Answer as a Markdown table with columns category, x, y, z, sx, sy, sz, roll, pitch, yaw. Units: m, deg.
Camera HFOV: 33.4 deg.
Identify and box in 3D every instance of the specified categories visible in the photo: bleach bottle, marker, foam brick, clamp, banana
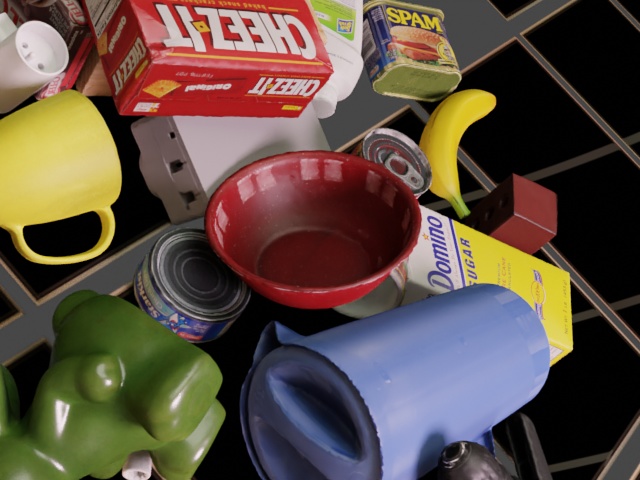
| category | x | y | z | sx | sy | sz | roll | pitch | yaw |
| --- | --- | --- | --- | --- | --- | --- | --- | --- | --- |
| bleach bottle | -0.008 | -0.227 | 1.053 | 0.102 | 0.068 | 0.251 | 13 | 54 | -19 |
| marker | -0.122 | 0.109 | 0.746 | 0.020 | 0.020 | 0.121 | 19 | 49 | -22 |
| foam brick | 0.179 | -0.015 | 1.007 | 0.051 | 0.078 | 0.053 | 26 | 47 | -18 |
| clamp | 0.172 | 0.254 | 0.825 | 0.164 | 0.036 | 0.210 | -29 | 77 | -39 |
| banana | 0.135 | -0.103 | 1.077 | 0.069 | 0.037 | 0.197 | 45 | 42 | -23 |

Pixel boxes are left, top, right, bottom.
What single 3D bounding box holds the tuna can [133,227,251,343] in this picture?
| category | x | y | z | sx | sy | sz | roll | pitch | yaw |
| --- | --- | --- | --- | --- | --- | --- | --- | --- | --- |
| tuna can | -0.096 | 0.033 | 0.812 | 0.086 | 0.034 | 0.086 | 18 | 49 | -22 |

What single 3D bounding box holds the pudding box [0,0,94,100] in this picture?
| category | x | y | z | sx | sy | sz | roll | pitch | yaw |
| --- | --- | --- | --- | --- | --- | --- | --- | --- | --- |
| pudding box | -0.225 | -0.183 | 0.849 | 0.039 | 0.090 | 0.113 | -20 | 70 | -44 |

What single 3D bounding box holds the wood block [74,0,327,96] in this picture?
| category | x | y | z | sx | sy | sz | roll | pitch | yaw |
| --- | --- | --- | --- | --- | --- | --- | --- | --- | --- |
| wood block | -0.111 | -0.183 | 0.926 | 0.205 | 0.091 | 0.090 | -4 | 61 | -37 |

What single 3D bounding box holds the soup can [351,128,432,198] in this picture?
| category | x | y | z | sx | sy | sz | roll | pitch | yaw |
| --- | --- | --- | --- | --- | --- | --- | --- | --- | --- |
| soup can | 0.040 | -0.038 | 0.910 | 0.068 | 0.102 | 0.068 | 18 | 49 | -23 |

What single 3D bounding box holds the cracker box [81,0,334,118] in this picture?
| category | x | y | z | sx | sy | sz | roll | pitch | yaw |
| --- | --- | --- | --- | --- | --- | --- | --- | --- | --- |
| cracker box | -0.100 | -0.201 | 0.830 | 0.163 | 0.072 | 0.214 | -4 | 62 | -36 |

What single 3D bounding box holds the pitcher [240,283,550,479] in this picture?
| category | x | y | z | sx | sy | sz | roll | pitch | yaw |
| --- | --- | --- | --- | --- | --- | --- | --- | --- | --- |
| pitcher | 0.073 | 0.120 | 0.801 | 0.145 | 0.149 | 0.242 | 17 | 24 | 40 |

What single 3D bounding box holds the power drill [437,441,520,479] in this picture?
| category | x | y | z | sx | sy | sz | roll | pitch | yaw |
| --- | --- | --- | --- | --- | --- | --- | --- | --- | --- |
| power drill | 0.105 | 0.251 | 0.707 | 0.184 | 0.057 | 0.187 | 51 | 57 | -24 |

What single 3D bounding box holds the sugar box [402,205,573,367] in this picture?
| category | x | y | z | sx | sy | sz | roll | pitch | yaw |
| --- | --- | --- | --- | --- | --- | --- | --- | --- | --- |
| sugar box | 0.144 | 0.041 | 0.963 | 0.176 | 0.048 | 0.093 | 24 | 47 | -19 |

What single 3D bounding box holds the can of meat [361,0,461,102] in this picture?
| category | x | y | z | sx | sy | sz | roll | pitch | yaw |
| --- | --- | --- | --- | --- | --- | --- | --- | --- | --- |
| can of meat | 0.090 | -0.193 | 1.098 | 0.101 | 0.058 | 0.084 | 4 | 59 | -32 |

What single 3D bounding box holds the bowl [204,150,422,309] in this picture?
| category | x | y | z | sx | sy | sz | roll | pitch | yaw |
| --- | --- | --- | --- | --- | --- | --- | --- | --- | --- |
| bowl | -0.005 | 0.001 | 0.806 | 0.162 | 0.055 | 0.162 | 0 | 42 | 0 |
